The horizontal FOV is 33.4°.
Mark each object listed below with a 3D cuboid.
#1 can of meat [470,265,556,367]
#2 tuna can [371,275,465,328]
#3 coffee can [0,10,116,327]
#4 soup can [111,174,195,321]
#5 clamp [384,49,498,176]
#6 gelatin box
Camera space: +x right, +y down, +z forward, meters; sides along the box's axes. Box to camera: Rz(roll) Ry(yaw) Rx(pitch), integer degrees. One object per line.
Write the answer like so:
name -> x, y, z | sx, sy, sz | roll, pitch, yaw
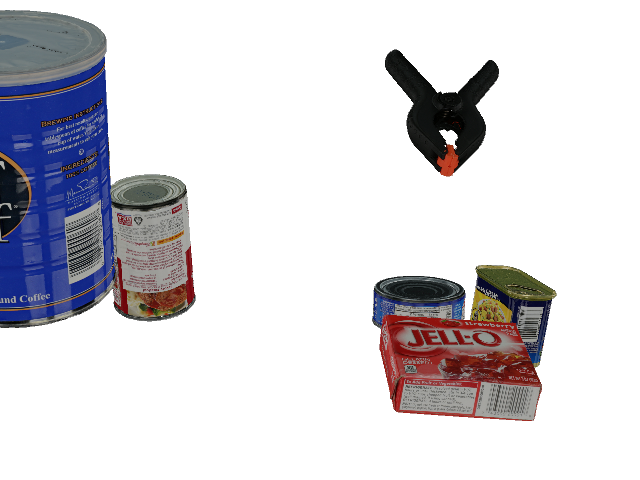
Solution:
can of meat -> 0.204, 0.082, 1.156 | 0.057, 0.084, 0.102 | 2, 16, -22
tuna can -> 0.090, 0.059, 0.982 | 0.086, 0.034, 0.086 | 1, 13, 0
coffee can -> -0.162, -0.040, 0.566 | 0.103, 0.140, 0.103 | 2, 28, -1
soup can -> -0.139, 0.005, 0.869 | 0.068, 0.102, 0.068 | -1, 25, 0
clamp -> 0.117, -0.137, 1.084 | 0.120, 0.039, 0.171 | 8, 45, 7
gelatin box -> 0.084, 0.077, 0.660 | 0.089, 0.030, 0.073 | 5, 25, -6
